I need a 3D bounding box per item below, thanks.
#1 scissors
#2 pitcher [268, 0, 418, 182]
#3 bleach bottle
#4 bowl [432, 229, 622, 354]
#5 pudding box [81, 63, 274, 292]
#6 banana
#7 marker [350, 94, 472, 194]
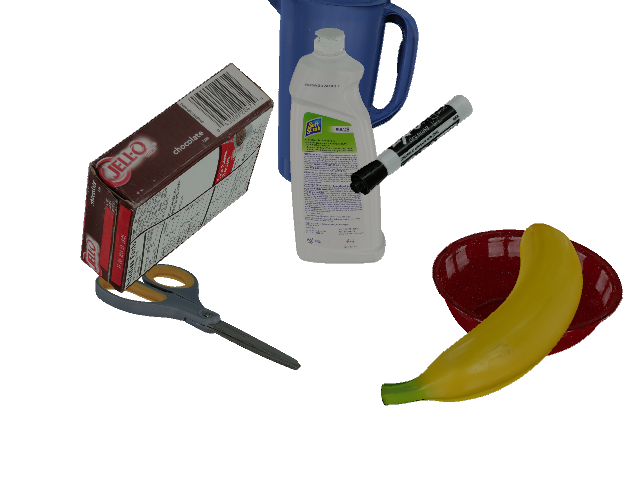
[{"bbox_3d":[-0.092,0.058,0.889,0.202,0.016,0.096,16,23,18],"label":"scissors"},{"bbox_3d":[0.019,-0.189,1.310,0.144,0.243,0.149,-9,29,-27],"label":"pitcher"},{"bbox_3d":[0.019,-0.098,1.121,0.102,0.251,0.068,0,30,1],"label":"bleach bottle"},{"bbox_3d":[0.176,0.053,0.929,0.162,0.055,0.162,1,32,-1],"label":"bowl"},{"bbox_3d":[-0.081,-0.034,0.595,0.113,0.039,0.090,-40,-14,-33],"label":"pudding box"},{"bbox_3d":[0.111,0.037,0.610,0.070,0.037,0.197,14,34,32],"label":"banana"},{"bbox_3d":[0.069,-0.073,0.815,0.121,0.020,0.020,-38,16,-22],"label":"marker"}]
